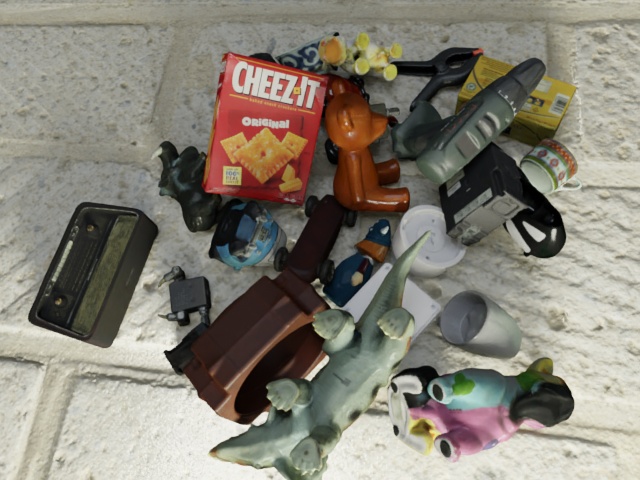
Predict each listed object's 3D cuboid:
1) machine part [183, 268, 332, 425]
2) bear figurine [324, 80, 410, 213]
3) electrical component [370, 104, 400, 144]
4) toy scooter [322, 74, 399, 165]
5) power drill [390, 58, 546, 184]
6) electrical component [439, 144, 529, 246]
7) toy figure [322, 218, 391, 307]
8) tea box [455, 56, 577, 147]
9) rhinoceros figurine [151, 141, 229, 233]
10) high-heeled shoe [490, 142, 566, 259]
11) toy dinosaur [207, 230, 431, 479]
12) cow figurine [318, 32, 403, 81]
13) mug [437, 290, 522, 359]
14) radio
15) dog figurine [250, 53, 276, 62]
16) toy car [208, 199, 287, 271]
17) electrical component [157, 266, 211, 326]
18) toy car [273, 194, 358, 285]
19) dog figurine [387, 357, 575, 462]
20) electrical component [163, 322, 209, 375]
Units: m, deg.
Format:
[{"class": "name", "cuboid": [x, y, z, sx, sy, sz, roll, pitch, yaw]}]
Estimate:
[{"class": "machine part", "cuboid": [-0.074, 0.149, 0.743, 0.201, 0.201, 0.087, -44, 65, -10]}, {"class": "bear figurine", "cuboid": [0.073, -0.142, 0.827, 0.132, 0.195, 0.120, -5, 40, -4]}, {"class": "electrical component", "cuboid": [0.090, -0.193, 0.896, 0.094, 0.021, 0.063, -10, 98, -12]}, {"class": "toy scooter", "cuboid": [0.060, -0.224, 0.948, 0.135, 0.075, 0.184, -17, 69, 1]}, {"class": "power drill", "cuboid": [0.216, -0.185, 0.842, 0.232, 0.086, 0.207, -48, 27, -9]}, {"class": "electrical component", "cuboid": [0.239, -0.073, 0.802, 0.058, 0.115, 0.134, 28, 44, -25]}, {"class": "toy figure", "cuboid": [0.065, 0.034, 0.847, 0.064, 0.057, 0.154, 32, 78, 42]}, {"class": "tea box", "cuboid": [0.329, -0.234, 0.914, 0.170, 0.068, 0.098, 27, 74, 19]}, {"class": "rhinoceros figurine", "cuboid": [-0.228, -0.098, 0.945, 0.112, 0.073, 0.190, -32, 68, 6]}, {"class": "high-heeled shoe", "cuboid": [0.293, -0.080, 0.814, 0.086, 0.145, 0.249, -18, 68, 0]}, {"class": "toy dinosaur", "cuboid": [0.034, 0.178, 0.712, 0.131, 0.192, 0.405, 41, 83, 18]}, {"class": "cow figurine", "cuboid": [0.055, -0.327, 0.948, 0.098, 0.167, 0.068, 28, 113, 52]}, {"class": "mug", "cuboid": [0.227, 0.131, 0.766, 0.107, 0.110, 0.081, 31, 62, -26]}, {"class": "radio", "cuboid": [-0.376, 0.053, 0.898, 0.131, 0.073, 0.229, 12, 70, 13]}, {"class": "dog figurine", "cuboid": [-0.129, -0.246, 0.982, 0.172, 0.121, 0.191, -25, 54, -10]}, {"class": "toy car", "cuboid": [-0.105, -0.003, 0.860, 0.103, 0.162, 0.109, 26, 76, -28]}, {"class": "electrical component", "cuboid": [-0.221, 0.093, 0.874, 0.078, 0.045, 0.102, -8, 67, 7]}, {"class": "toy car", "cuboid": [-0.002, -0.003, 0.856, 0.089, 0.053, 0.202, 11, 43, 14]}, {"class": "dog figurine", "cuboid": [0.224, 0.217, 0.728, 0.219, 0.191, 0.108, -4, 83, -24]}, {"class": "electrical component", "cuboid": [-0.170, 0.159, 0.823, 0.119, 0.074, 0.048, -39, 68, -4]}]
